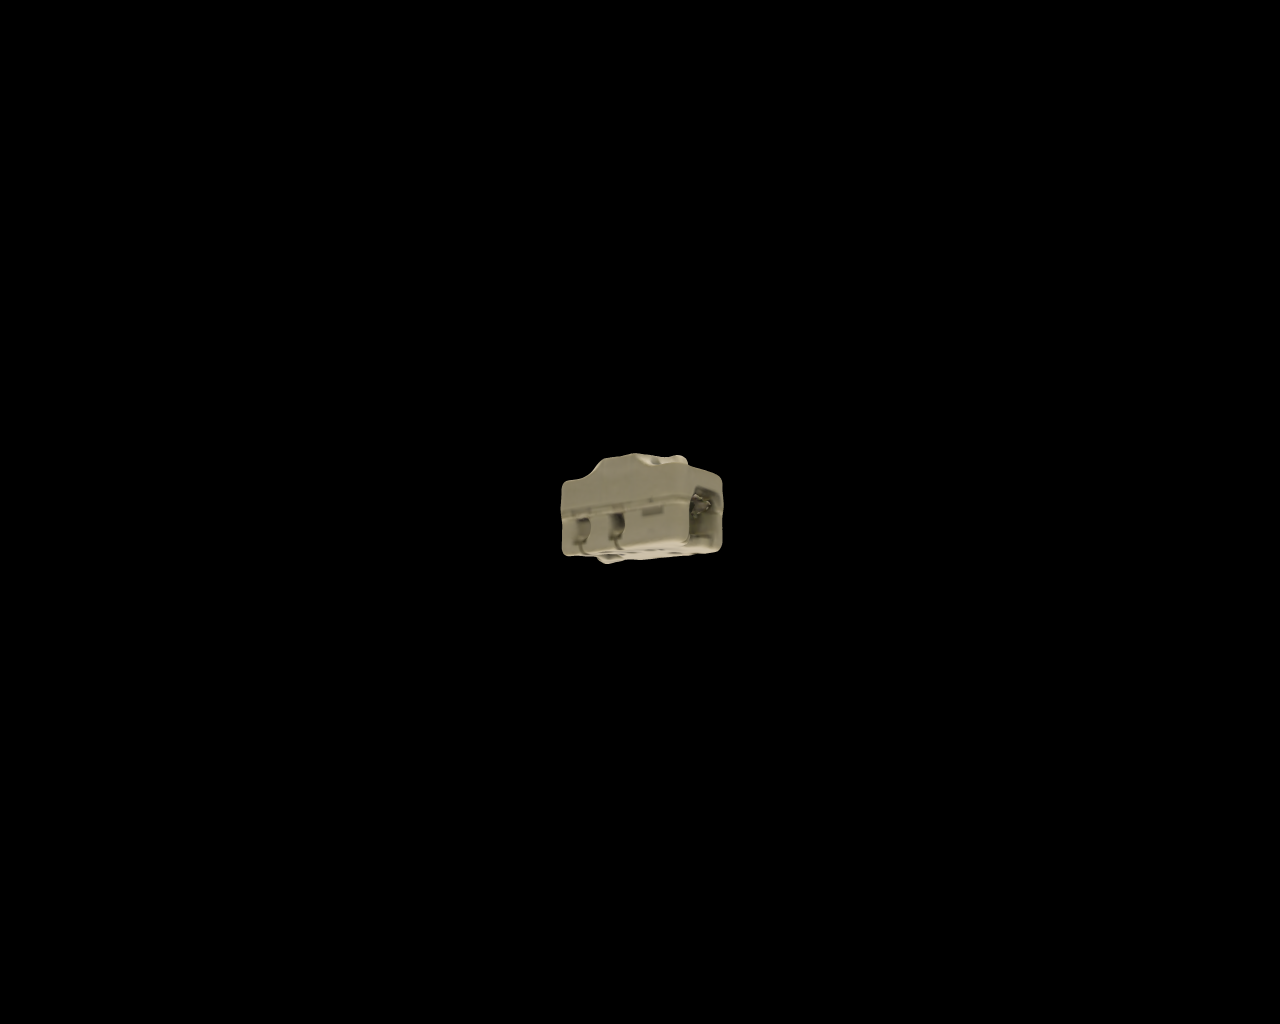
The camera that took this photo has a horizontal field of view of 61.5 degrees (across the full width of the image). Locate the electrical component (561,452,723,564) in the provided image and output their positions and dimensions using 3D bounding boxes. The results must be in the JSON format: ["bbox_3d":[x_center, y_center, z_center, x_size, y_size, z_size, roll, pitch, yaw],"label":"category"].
[{"bbox_3d":[0.001,-0.003,0.650,0.089,0.055,0.050,-8,-14,35],"label":"electrical component"}]
